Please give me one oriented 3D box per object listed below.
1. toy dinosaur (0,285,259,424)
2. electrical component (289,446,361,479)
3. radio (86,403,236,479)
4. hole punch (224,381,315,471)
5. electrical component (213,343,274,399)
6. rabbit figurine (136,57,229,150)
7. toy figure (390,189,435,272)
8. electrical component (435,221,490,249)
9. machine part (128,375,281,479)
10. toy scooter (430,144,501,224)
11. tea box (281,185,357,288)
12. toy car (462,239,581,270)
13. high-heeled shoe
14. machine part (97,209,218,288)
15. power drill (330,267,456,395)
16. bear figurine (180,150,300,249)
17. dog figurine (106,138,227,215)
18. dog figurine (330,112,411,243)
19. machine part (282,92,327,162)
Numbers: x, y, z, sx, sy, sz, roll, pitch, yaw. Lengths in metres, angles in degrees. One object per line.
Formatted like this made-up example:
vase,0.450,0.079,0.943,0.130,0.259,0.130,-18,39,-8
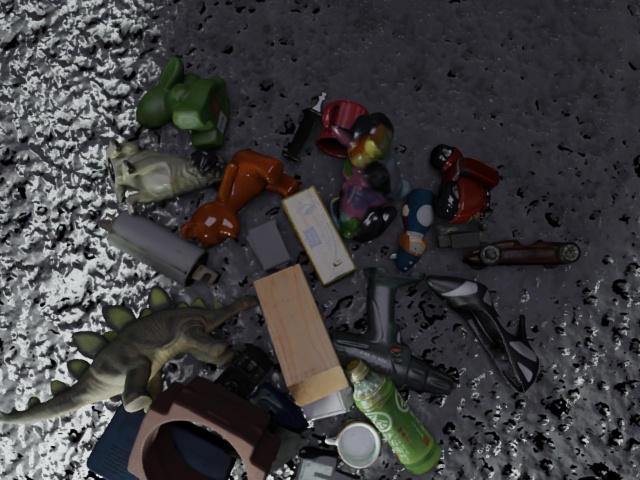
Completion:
toy dinosaur,-0.315,0.202,0.910,0.471,0.105,0.199,-30,57,-24
electrical component,0.010,0.402,0.931,0.119,0.047,0.074,10,82,2
radio,-0.266,0.375,0.928,0.230,0.073,0.131,25,81,3
hole punch,-0.089,0.321,0.919,0.115,0.092,0.142,35,109,-19
electrical component,-0.140,0.243,0.915,0.058,0.134,0.115,42,127,4
rabbit figurine,-0.269,-0.259,1.008,0.170,0.121,0.159,3,77,16
toy figure,0.173,-0.017,0.988,0.064,0.058,0.154,13,81,4
electrical component,0.259,-0.010,0.974,0.102,0.078,0.045,-6,96,3
machine part,-0.175,0.324,0.818,0.201,0.087,0.201,26,110,6
toy scooter,0.273,-0.097,0.979,0.135,0.075,0.184,14,50,-12
tea box,-0.002,-0.003,0.970,0.068,0.098,0.169,-28,80,-4
toy car,0.360,0.025,0.965,0.202,0.089,0.053,0,83,2
high-heeled shoe,0.276,0.162,0.933,0.249,0.086,0.145,23,63,-13
machine part,-0.295,0.014,0.982,0.243,0.079,0.079,27,83,5
power drill,0.138,0.156,0.959,0.232,0.086,0.207,9,89,5
bear figurine,-0.147,-0.061,0.962,0.132,0.120,0.196,25,79,26
dog figurine,-0.289,-0.136,1.011,0.190,0.121,0.172,-17,48,-32
dog figurine,0.070,-0.109,0.919,0.109,0.219,0.191,29,81,27
machine part,-0.028,-0.214,1.020,0.039,0.084,0.139,26,91,-21
